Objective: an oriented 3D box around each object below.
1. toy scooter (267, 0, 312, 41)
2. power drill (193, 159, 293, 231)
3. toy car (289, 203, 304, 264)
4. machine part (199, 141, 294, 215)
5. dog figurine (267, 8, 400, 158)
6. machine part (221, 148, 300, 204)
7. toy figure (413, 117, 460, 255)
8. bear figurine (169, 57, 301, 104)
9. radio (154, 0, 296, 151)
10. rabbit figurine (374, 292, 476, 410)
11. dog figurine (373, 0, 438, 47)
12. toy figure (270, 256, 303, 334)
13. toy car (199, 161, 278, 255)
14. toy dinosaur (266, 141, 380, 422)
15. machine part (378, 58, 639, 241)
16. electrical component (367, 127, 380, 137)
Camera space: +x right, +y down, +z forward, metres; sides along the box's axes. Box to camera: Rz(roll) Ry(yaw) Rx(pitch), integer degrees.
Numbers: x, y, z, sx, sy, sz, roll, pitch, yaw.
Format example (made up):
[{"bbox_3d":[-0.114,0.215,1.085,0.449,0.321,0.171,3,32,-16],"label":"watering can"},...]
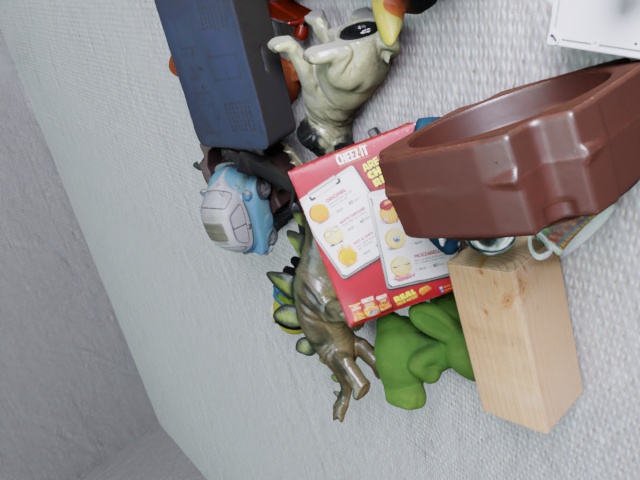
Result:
[{"bbox_3d":[-0.051,-0.340,0.698,0.135,0.075,0.183,50,150,17],"label":"toy scooter"},{"bbox_3d":[-0.142,-0.097,1.019,0.207,0.086,0.232,53,141,-1],"label":"power drill"},{"bbox_3d":[-0.002,-0.003,0.908,0.074,0.056,0.201,20,131,38],"label":"toy car"},{"bbox_3d":[-0.120,-0.116,0.896,0.180,0.056,0.179,18,125,27],"label":"machine part"},{"bbox_3d":[0.038,-0.182,0.692,0.173,0.121,0.190,32,152,43],"label":"dog figurine"},{"bbox_3d":[-0.072,-0.095,0.758,0.139,0.084,0.039,33,100,32],"label":"machine part"},{"bbox_3d":[0.134,-0.060,0.606,0.058,0.064,0.154,-169,74,-64],"label":"toy figure"},{"bbox_3d":[-0.119,-0.258,0.809,0.196,0.132,0.120,45,119,34],"label":"bear figurine"},{"bbox_3d":[-0.125,-0.238,0.717,0.131,0.073,0.229,5,121,32],"label":"radio"},{"bbox_3d":[0.172,0.146,0.754,0.170,0.121,0.159,-7,103,37],"label":"rabbit figurine"},{"bbox_3d":[0.028,-0.300,0.531,0.108,0.191,0.219,-51,55,49],"label":"dog figurine"},{"bbox_3d":[-0.050,0.115,1.044,0.089,0.082,0.180,47,143,26],"label":"toy figure"},{"bbox_3d":[-0.137,-0.038,0.849,0.109,0.103,0.161,7,118,34],"label":"toy car"},{"bbox_3d":[0.007,0.084,0.840,0.199,0.105,0.470,15,117,38],"label":"toy dinosaur"},{"bbox_3d":[0.170,-0.076,0.469,0.202,0.201,0.087,-3,114,55],"label":"machine part"},{"bbox_3d":[0.086,-0.105,0.733,0.094,0.021,0.063,59,148,3],"label":"electrical component"}]
